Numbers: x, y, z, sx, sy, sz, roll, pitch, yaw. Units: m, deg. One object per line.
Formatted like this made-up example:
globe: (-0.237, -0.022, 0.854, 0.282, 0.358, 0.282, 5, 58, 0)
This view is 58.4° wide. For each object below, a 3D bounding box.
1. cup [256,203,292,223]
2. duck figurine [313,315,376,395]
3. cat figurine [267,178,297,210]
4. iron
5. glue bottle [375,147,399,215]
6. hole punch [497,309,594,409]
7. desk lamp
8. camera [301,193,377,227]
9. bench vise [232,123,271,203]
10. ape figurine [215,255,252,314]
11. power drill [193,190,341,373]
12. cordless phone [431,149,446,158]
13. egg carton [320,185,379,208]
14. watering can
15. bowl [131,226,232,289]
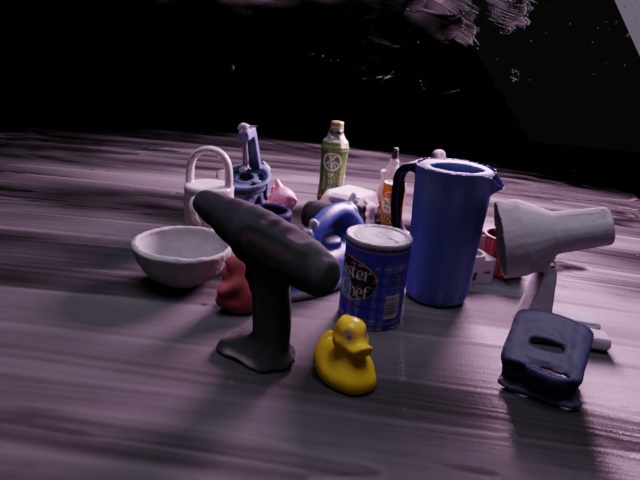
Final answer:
cup: (-0.098, -0.019, 1.126, 0.091, 0.095, 0.118, 11, 20, 15)
duck figurine: (0.034, 0.137, 0.738, 0.078, 0.086, 0.104, -5, 22, -28)
cat figurine: (-0.091, -0.082, 1.270, 0.067, 0.118, 0.127, -1, 21, -17)
iron: (0.009, 0.004, 1.021, 0.118, 0.141, 0.259, 14, 21, 23)
glue bottle: (0.179, -0.148, 1.446, 0.078, 0.173, 0.037, 4, 20, -3)
hole punch: (0.299, 0.153, 0.756, 0.108, 0.091, 0.101, 15, 22, 24)
desk lamp: (0.359, 0.045, 0.893, 0.203, 0.213, 0.118, 8, 20, 6)
camera: (0.039, -0.057, 1.262, 0.136, 0.101, 0.143, 15, 22, 24)
bench vise: (-0.174, -0.174, 1.354, 0.121, 0.220, 0.207, 4, 20, -5)
ape figurine: (-0.129, 0.064, 0.888, 0.075, 0.092, 0.078, 19, 24, 34)
power drill: (-0.083, 0.056, 0.750, 0.228, 0.208, 0.076, 17, 23, 29)
cordless phone: (0.307, -0.135, 1.427, 0.093, 0.185, 0.148, 17, 23, 30)
egg carton: (0.073, -0.088, 1.402, 0.107, 0.069, 0.151, 19, 23, 33)
watering can: (-0.224, -0.095, 1.157, 0.101, 0.194, 0.172, 1, 20, -12)
bowl: (-0.231, 0.036, 0.966, 0.167, 0.075, 0.167, 5, 20, -2)
